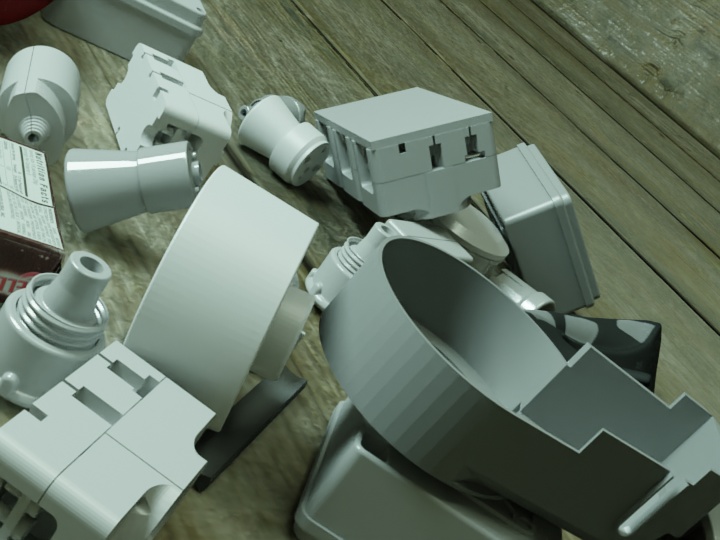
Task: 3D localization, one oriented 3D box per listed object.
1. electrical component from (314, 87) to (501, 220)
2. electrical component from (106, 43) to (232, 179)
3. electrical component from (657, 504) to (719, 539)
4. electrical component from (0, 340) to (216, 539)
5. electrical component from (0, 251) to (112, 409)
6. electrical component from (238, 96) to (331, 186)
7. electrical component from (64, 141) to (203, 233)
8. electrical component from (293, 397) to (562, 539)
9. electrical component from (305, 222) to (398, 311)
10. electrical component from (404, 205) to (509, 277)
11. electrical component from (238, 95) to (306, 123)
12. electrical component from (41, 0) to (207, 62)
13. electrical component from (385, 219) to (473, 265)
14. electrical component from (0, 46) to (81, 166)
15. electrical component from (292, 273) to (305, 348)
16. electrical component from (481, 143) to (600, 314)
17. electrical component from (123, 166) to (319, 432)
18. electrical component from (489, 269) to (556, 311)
[{"bbox_3d":[0.032,-0.086,0.792,0.089,0.061,0.150,-15,20,-13],"label":"electrical component"},{"bbox_3d":[-0.120,-0.096,0.689,0.056,0.050,0.089,20,26,-35],"label":"electrical component"},{"bbox_3d":[0.146,0.153,0.494,0.060,0.108,0.108,25,23,-10],"label":"electrical component"},{"bbox_3d":[-0.092,0.072,0.375,0.056,0.050,0.089,36,21,2],"label":"electrical component"},{"bbox_3d":[-0.120,0.021,0.424,0.048,0.062,0.048,30,22,-13],"label":"electrical component"},{"bbox_3d":[-0.055,-0.095,0.793,0.055,0.045,0.045,41,22,14],"label":"electrical component"},{"bbox_3d":[-0.115,-0.046,0.557,0.065,0.044,0.044,-9,28,0],"label":"electrical component"},{"bbox_3d":[0.035,0.102,0.496,0.109,0.056,0.108,34,21,-4],"label":"electrical component"},{"bbox_3d":[0.000,0.000,0.652,0.048,0.062,0.048,30,22,-13],"label":"electrical component"},{"bbox_3d":[0.068,-0.021,0.814,0.080,0.051,0.080,30,22,-13],"label":"electrical component"},{"bbox_3d":[-0.071,-0.120,0.837,0.035,0.035,0.061,46,26,24],"label":"electrical component"},{"bbox_3d":[-0.181,-0.205,0.819,0.113,0.057,0.078,21,25,-33],"label":"electrical component"},{"bbox_3d":[0.048,0.009,0.726,0.066,0.047,0.076,4,37,-53],"label":"electrical component"},{"bbox_3d":[-0.179,-0.090,0.597,0.043,0.043,0.081,25,23,-25],"label":"electrical component"},{"bbox_3d":[-0.058,0.015,0.557,0.066,0.048,0.055,32,29,-10],"label":"electrical component"},{"bbox_3d":[0.143,-0.031,0.877,0.108,0.056,0.108,-106,173,-58],"label":"electrical component"},{"bbox_3d":[-0.054,0.017,0.459,0.060,0.108,0.108,26,22,-3],"label":"electrical component"},{"bbox_3d":[0.117,0.026,0.807,0.046,0.040,0.040,41,21,30],"label":"electrical component"}]
